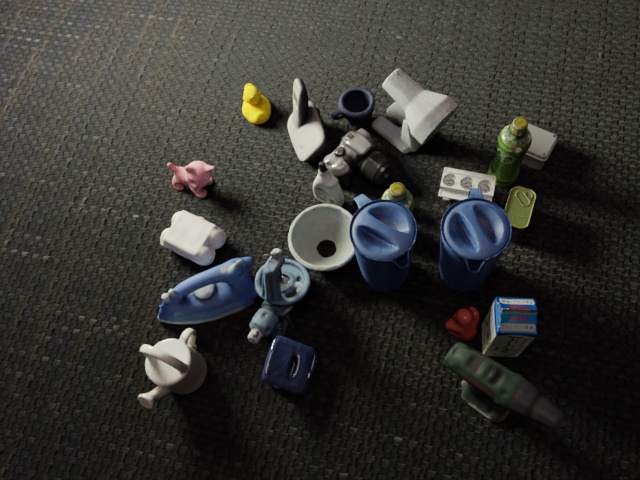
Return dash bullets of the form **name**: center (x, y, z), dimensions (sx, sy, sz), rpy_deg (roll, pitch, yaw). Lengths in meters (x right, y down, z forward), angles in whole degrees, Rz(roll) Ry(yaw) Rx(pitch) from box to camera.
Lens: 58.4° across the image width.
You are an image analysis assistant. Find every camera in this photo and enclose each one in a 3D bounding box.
- **camera**: center (0.099, -0.189, 1.393), dimensions (0.136, 0.101, 0.143), rpy_deg (40, 77, 20)

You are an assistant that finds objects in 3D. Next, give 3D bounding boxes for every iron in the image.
- **iron**: center (-0.265, 0.113, 1.284), dimensions (0.258, 0.141, 0.118), rpy_deg (-23, 66, -3)

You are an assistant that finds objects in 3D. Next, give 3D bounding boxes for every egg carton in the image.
- **egg carton**: center (-0.304, -0.005, 1.379), dimensions (0.150, 0.069, 0.107), rpy_deg (24, 72, 16)

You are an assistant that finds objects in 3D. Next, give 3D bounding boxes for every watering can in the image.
- **watering can**: center (-0.313, 0.266, 1.195), dimensions (0.101, 0.194, 0.173), rpy_deg (1, 67, 7)

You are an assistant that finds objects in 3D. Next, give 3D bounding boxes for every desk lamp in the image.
- **desk lamp**: center (0.219, -0.298, 1.364), dimensions (0.118, 0.214, 0.203), rpy_deg (-44, 69, -12)

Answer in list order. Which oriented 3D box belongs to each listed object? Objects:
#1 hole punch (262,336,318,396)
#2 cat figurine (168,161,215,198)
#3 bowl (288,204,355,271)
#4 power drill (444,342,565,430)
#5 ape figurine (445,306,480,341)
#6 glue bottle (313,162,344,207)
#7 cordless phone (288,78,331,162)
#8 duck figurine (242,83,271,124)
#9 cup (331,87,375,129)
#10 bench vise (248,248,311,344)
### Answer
- **hole punch**: center (-0.062, 0.267, 1.222), dimensions (0.101, 0.091, 0.109), rpy_deg (12, 69, 12)
- **cat figurine**: center (-0.318, -0.164, 1.422), dimensions (0.127, 0.118, 0.067), rpy_deg (17, 70, 14)
- **bowl**: center (0.012, 0.005, 1.334), dimensions (0.167, 0.075, 0.167), rpy_deg (-2, 67, 6)
- **power drill**: center (0.342, 0.291, 1.100), dimensions (0.229, 0.208, 0.076), rpy_deg (34, 75, 19)
- **ape figurine**: center (0.306, 0.172, 1.219), dimensions (0.078, 0.092, 0.076), rpy_deg (-11, 66, 2)
- **glue bottle**: center (0.015, -0.134, 1.340), dimensions (0.078, 0.173, 0.037), rpy_deg (29, 73, 18)
- **cordless phone**: center (-0.036, -0.294, 1.408), dimensions (0.094, 0.185, 0.147), rpy_deg (-21, 66, -2)
- **duck figurine**: center (-0.173, -0.364, 1.508), dimensions (0.077, 0.086, 0.104), rpy_deg (-20, 66, -2)
- **cup**: center (0.085, -0.320, 1.454), dimensions (0.118, 0.095, 0.091), rpy_deg (-29, 67, -6)
- **bench vise**: center (-0.088, 0.118, 1.218), dimensions (0.121, 0.220, 0.207), rpy_deg (5, 68, 9)
